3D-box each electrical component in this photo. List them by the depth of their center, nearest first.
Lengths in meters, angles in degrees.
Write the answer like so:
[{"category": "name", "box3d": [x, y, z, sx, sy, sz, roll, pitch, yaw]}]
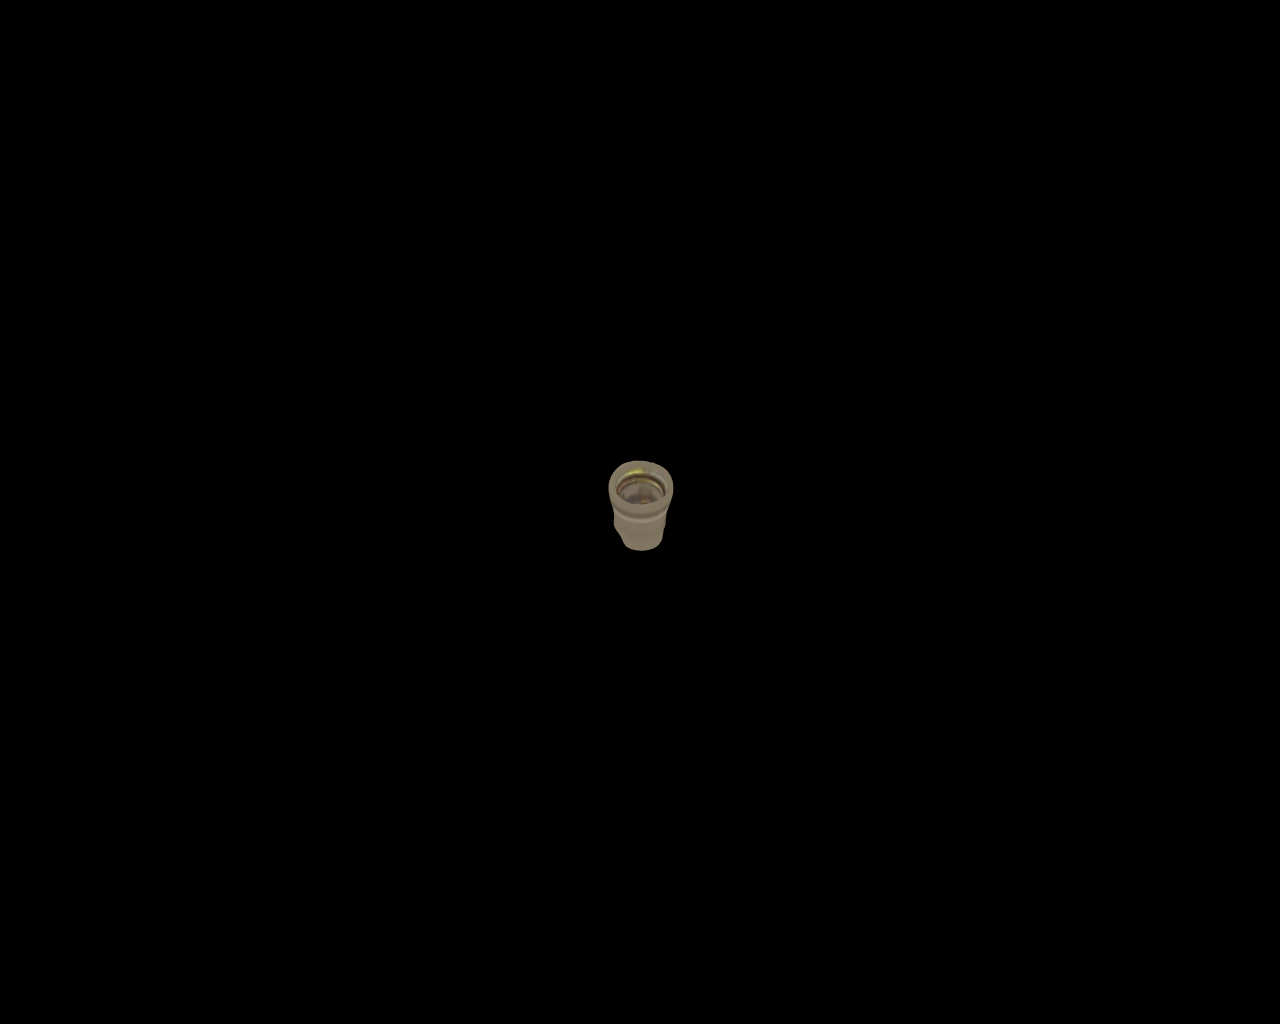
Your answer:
[{"category": "electrical component", "box3d": [0.001, -0.003, 0.650, 0.040, 0.040, 0.046, 0, -43, 0]}]
